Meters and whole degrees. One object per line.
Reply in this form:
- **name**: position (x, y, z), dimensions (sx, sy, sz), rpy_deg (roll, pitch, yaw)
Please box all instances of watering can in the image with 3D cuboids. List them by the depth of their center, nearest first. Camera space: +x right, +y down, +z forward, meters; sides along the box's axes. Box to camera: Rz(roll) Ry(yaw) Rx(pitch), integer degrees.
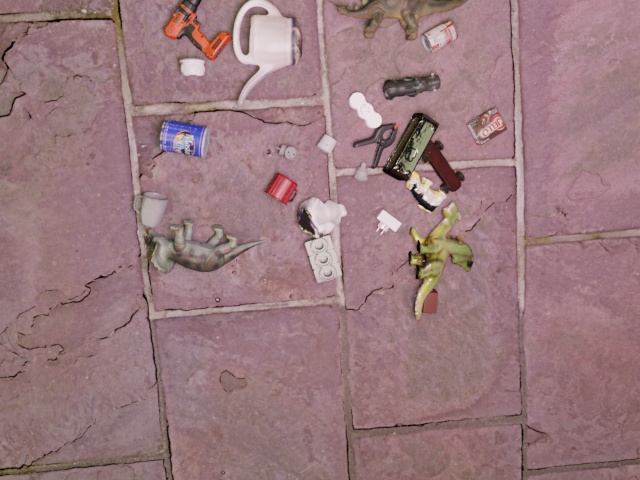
- **watering can**: position (-0.170, -0.603, 1.673), dimensions (0.224, 0.104, 0.346), rpy_deg (1, 96, -5)

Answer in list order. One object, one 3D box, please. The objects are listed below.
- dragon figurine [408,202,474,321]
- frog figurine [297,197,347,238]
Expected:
- **dragon figurine**: position (0.433, 0.071, 1.800), dimensions (0.243, 0.122, 0.409), rpy_deg (-1, 93, -13)
- **frog figurine**: position (0.005, -0.089, 1.768), dimensions (0.162, 0.121, 0.137), rpy_deg (-34, 91, -35)
